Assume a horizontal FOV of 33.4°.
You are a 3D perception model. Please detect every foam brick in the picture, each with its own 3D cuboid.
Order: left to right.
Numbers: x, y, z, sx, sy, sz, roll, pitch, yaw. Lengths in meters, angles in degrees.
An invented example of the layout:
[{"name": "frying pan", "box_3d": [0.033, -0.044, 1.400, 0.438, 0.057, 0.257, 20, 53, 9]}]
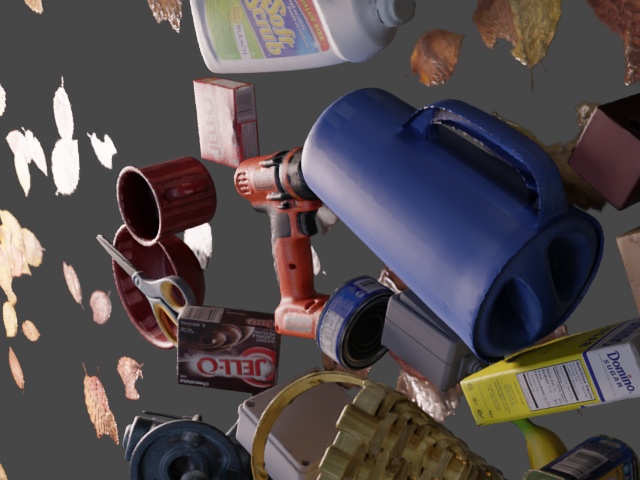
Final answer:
[{"name": "foam brick", "box_3d": [0.216, -0.063, 0.715, 0.053, 0.078, 0.051, 47, 139, 28]}]

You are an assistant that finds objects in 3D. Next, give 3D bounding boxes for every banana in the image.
[{"name": "banana", "box_3d": [0.175, 0.241, 0.893, 0.069, 0.037, 0.198, 9, 92, 7]}]

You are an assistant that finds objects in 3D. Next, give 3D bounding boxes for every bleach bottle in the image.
[{"name": "bleach bottle", "box_3d": [-0.016, -0.206, 0.960, 0.251, 0.067, 0.102, 5, 110, 49]}]

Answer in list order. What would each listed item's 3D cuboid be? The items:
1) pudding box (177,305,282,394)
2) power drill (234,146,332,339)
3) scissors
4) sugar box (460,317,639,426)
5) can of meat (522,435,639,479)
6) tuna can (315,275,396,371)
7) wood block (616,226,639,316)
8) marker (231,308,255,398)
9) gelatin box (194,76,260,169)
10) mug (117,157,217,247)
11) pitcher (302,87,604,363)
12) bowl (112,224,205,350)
[{"name": "pudding box", "box_3d": [-0.101, 0.122, 1.183, 0.113, 0.039, 0.090, 8, 118, 6]}, {"name": "power drill", "box_3d": [-0.007, 0.001, 1.046, 0.185, 0.057, 0.187, 0, 103, 56]}, {"name": "scissors", "box_3d": [-0.200, 0.040, 1.245, 0.202, 0.016, 0.096, 52, 138, 22]}, {"name": "sugar box", "box_3d": [0.197, 0.095, 0.796, 0.177, 0.093, 0.048, -30, 82, 52]}, {"name": "can of meat", "box_3d": [0.210, 0.214, 0.840, 0.058, 0.083, 0.102, 9, 112, 50]}, {"name": "tuna can", "box_3d": [0.038, 0.078, 0.997, 0.034, 0.085, 0.086, 33, 129, 38]}, {"name": "wood block", "box_3d": [0.278, 0.078, 0.687, 0.091, 0.090, 0.206, -14, 94, 50]}, {"name": "marker", "box_3d": [-0.084, 0.138, 1.234, 0.020, 0.020, 0.121, -8, 99, 53]}, {"name": "gelatin box", "box_3d": [-0.099, -0.124, 1.127, 0.073, 0.030, 0.089, 20, 120, 46]}, {"name": "mug", "box_3d": [-0.164, -0.050, 1.200, 0.117, 0.081, 0.093, -21, 89, 54]}, {"name": "pitcher", "box_3d": [0.095, -0.032, 0.845, 0.149, 0.144, 0.243, -53, 53, 7]}, {"name": "bowl", "box_3d": [-0.187, 0.049, 1.295, 0.162, 0.055, 0.162, 25, 124, 44]}]
